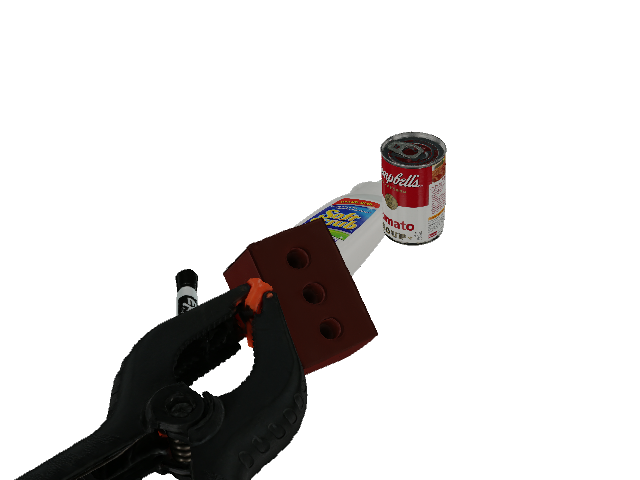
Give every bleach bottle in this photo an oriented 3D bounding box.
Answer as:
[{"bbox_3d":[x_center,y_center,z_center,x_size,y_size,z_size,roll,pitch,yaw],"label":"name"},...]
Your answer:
[{"bbox_3d":[0.022,-0.010,1.321,0.103,0.068,0.250,14,36,25],"label":"bleach bottle"}]

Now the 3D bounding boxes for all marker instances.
[{"bbox_3d":[-0.107,0.062,0.852,0.020,0.020,0.121,0,34,-7],"label":"marker"}]

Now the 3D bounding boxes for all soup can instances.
[{"bbox_3d":[0.098,-0.054,1.128,0.068,0.102,0.068,-2,37,1],"label":"soup can"}]

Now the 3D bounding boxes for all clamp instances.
[{"bbox_3d":[-0.046,0.083,0.411,0.120,0.039,0.171,24,49,17],"label":"clamp"}]

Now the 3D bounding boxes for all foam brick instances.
[{"bbox_3d":[-0.013,0.037,0.618,0.052,0.078,0.051,-22,-9,-28],"label":"foam brick"}]
